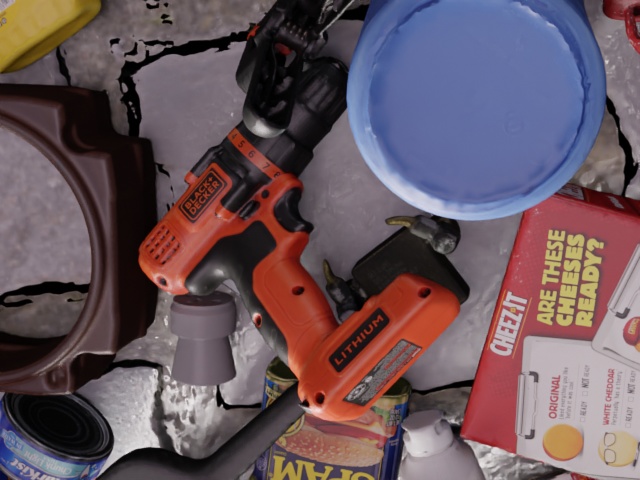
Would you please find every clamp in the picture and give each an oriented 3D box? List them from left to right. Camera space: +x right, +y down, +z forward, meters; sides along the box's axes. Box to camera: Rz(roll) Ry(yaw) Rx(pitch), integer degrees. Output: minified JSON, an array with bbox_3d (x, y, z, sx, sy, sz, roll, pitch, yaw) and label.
[{"bbox_3d":[-0.073,0.188,0.693,0.210,0.036,0.164,-15,92,14],"label":"clamp"},{"bbox_3d":[-0.010,-0.123,0.602,0.039,0.171,0.120,38,98,-18],"label":"clamp"}]

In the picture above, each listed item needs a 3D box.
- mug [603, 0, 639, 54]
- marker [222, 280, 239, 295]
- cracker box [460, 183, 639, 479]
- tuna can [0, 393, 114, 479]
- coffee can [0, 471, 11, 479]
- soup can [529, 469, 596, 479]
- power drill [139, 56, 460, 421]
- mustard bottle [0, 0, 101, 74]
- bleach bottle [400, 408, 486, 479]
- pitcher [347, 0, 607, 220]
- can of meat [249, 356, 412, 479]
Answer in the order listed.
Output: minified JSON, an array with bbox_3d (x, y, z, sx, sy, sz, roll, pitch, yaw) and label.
[{"bbox_3d":[0.200,-0.148,0.585,0.081,0.093,0.117,9,78,15],"label":"mug"},{"bbox_3d":[-0.035,0.040,0.720,0.121,0.020,0.020,36,107,2],"label":"marker"},{"bbox_3d":[0.211,0.068,0.649,0.214,0.072,0.164,16,105,9],"label":"cracker box"},{"bbox_3d":[-0.187,0.136,0.741,0.086,0.086,0.034,33,106,3],"label":"tuna can"},{"bbox_3d":[-0.234,0.199,0.736,0.103,0.140,0.103,3,104,11],"label":"coffee can"},{"bbox_3d":[0.160,0.199,0.673,0.069,0.068,0.102,-24,71,16],"label":"soup can"},{"bbox_3d":[-0.004,0.001,0.648,0.184,0.057,0.188,-49,60,9],"label":"power drill"},{"bbox_3d":[-0.225,-0.207,0.681,0.096,0.058,0.191,-27,96,29],"label":"mustard bottle"},{"bbox_3d":[0.104,0.230,0.688,0.068,0.102,0.251,-18,103,4],"label":"bleach bottle"},{"bbox_3d":[0.085,-0.103,0.544,0.145,0.242,0.149,-5,108,10],"label":"pitcher"},{"bbox_3d":[0.008,0.129,0.714,0.102,0.057,0.084,9,102,9],"label":"can of meat"}]
